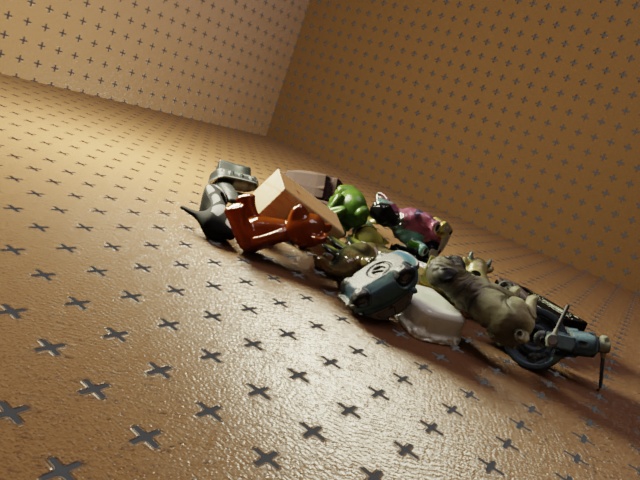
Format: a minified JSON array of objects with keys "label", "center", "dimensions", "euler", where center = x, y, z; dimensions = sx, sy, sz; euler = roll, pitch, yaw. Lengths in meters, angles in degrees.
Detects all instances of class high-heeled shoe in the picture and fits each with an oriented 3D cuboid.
[{"label":"high-heeled shoe","center":[-0.218,-0.060,1.236],"dimensions":[0.145,0.086,0.249],"euler":[25,18,8]}]

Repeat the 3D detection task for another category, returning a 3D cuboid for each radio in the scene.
[{"label":"radio","center":[0.550,0.184,1.369],"dimensions":[0.131,0.073,0.230],"euler":[13,15,-26]}]

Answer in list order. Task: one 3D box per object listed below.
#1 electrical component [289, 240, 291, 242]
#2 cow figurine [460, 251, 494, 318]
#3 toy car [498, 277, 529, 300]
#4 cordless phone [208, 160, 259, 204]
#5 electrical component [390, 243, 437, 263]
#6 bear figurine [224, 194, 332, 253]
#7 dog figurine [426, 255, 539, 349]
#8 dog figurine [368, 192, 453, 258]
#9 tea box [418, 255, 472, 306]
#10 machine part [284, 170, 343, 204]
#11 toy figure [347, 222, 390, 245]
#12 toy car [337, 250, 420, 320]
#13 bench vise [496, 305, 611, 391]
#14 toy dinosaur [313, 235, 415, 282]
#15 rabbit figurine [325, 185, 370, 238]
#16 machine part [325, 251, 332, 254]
[{"label":"electrical component","center":[-0.065,-0.020,1.361],"dimensions":[0.078,0.045,0.102],"euler":[23,13,18]},{"label":"cow figurine","center":[0.380,0.109,1.313],"dimensions":[0.085,0.127,0.195],"euler":[23,15,-3]},{"label":"toy car","center":[0.481,0.166,1.236],"dimensions":[0.089,0.053,0.202],"euler":[12,43,-53]},{"label":"cordless phone","center":[-0.245,-0.155,1.616],"dimensions":[0.146,0.088,0.184],"euler":[11,27,-34]},{"label":"electrical component","center":[0.268,0.061,1.495],"dimensions":[0.115,0.058,0.134],"euler":[7,18,-38]},{"label":"bear figurine","center":[-0.081,-0.038,1.119],"dimensions":[0.196,0.131,0.120],"euler":[-10,18,15]},{"label":"dog figurine","center":[0.297,0.113,1.019],"dimensions":[0.190,0.121,0.172],"euler":[26,6,-11]},{"label":"dog figurine","center":[0.237,-0.048,1.486],"dimensions":[0.219,0.108,0.191],"euler":[33,13,30]},{"label":"tea box","center":[0.277,0.097,1.218],"dimensions":[0.098,0.068,0.169],"euler":[22,-8,14]},{"label":"machine part","center":[-0.026,-0.164,1.756],"dimensions":[0.202,0.087,0.201],"euler":[10,-5,15]},{"label":"toy figure","center":[0.126,-0.008,1.501],"dimensions":[0.089,0.082,0.180],"euler":[40,11,-16]},{"label":"toy car","center":[0.121,0.097,1.015],"dimensions":[0.102,0.162,0.109],"euler":[61,-11,-22]},{"label":"bench vise","center":[0.454,0.197,1.036],"dimensions":[0.224,0.128,0.240],"euler":[16,-6,17]},{"label":"toy dinosaur","center":[0.117,0.051,1.223],"dimensions":[0.199,0.105,0.471],"euler":[26,10,36]},{"label":"rabbit figurine","center":[0.038,-0.062,1.436],"dimensions":[0.170,0.121,0.159],"euler":[-10,26,-13]},{"label":"machine part","center":[-0.003,-0.004,1.410],"dimensions":[0.084,0.039,0.139],"euler":[20,8,-37]}]
